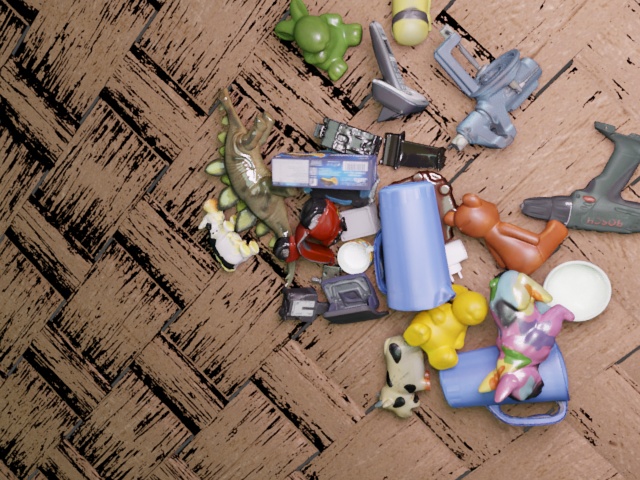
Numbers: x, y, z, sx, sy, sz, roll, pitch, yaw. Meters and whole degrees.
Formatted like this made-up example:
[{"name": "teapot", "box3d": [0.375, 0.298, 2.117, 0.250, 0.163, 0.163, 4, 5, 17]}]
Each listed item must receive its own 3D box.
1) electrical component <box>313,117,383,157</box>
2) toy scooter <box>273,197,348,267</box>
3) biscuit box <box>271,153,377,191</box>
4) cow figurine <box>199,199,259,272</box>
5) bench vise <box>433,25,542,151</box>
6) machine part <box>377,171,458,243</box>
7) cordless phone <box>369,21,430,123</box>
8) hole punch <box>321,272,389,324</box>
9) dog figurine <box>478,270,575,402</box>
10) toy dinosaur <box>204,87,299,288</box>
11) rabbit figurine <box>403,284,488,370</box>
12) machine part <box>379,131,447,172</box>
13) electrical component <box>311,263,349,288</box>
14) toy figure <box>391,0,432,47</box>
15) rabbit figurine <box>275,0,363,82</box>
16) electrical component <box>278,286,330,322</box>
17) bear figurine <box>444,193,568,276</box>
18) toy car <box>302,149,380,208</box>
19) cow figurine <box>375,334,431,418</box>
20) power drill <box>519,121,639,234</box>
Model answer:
[{"name": "electrical component", "box3d": [0.057, -0.209, 1.113, 0.134, 0.115, 0.058, 22, 101, 11]}, {"name": "toy scooter", "box3d": [-0.002, -0.003, 1.139, 0.135, 0.075, 0.184, 28, 123, -21]}, {"name": "biscuit box", "box3d": [0.009, -0.136, 1.052, 0.203, 0.063, 0.059, 4, 109, 14]}, {"name": "cow figurine", "box3d": [-0.230, -0.011, 1.261, 0.098, 0.068, 0.167, -37, 88, 25]}, {"name": "bench vise", "box3d": [0.293, -0.292, 1.016, 0.223, 0.129, 0.240, -44, 104, 11]}, {"name": "machine part", "box3d": [0.207, -0.056, 1.130, 0.180, 0.056, 0.179, 4, 102, 16]}, {"name": "cordless phone", "box3d": [0.140, -0.328, 1.049, 0.089, 0.146, 0.184, -15, 97, 27]}, {"name": "hole punch", "box3d": [0.068, 0.133, 1.187, 0.142, 0.115, 0.092, -15, 65, 16]}, {"name": "dog figurine", "box3d": [0.354, 0.188, 0.994, 0.191, 0.108, 0.219, 38, 83, -7]}, {"name": "toy dinosaur", "box3d": [-0.132, -0.113, 1.198, 0.199, 0.105, 0.471, -23, 94, 25]}, {"name": "rabbit figurine", "box3d": [0.280, 0.162, 1.099, 0.122, 0.162, 0.173, 45, 131, 5]}, {"name": "machine part", "box3d": [0.194, -0.180, 1.116, 0.139, 0.039, 0.084, 17, 100, 23]}, {"name": "electrical component", "box3d": [0.026, 0.082, 1.226, 0.094, 0.021, 0.063, 7, 102, 15]}, {"name": "toy figure", "box3d": [0.174, -0.470, 1.042, 0.082, 0.089, 0.180, 7, 105, 22]}, {"name": "rabbit figurine", "box3d": [-0.004, -0.410, 1.062, 0.159, 0.170, 0.121, 38, 108, 5]}, {"name": "electrical component", "box3d": [-0.030, 0.148, 1.238, 0.119, 0.048, 0.074, 1, 107, -23]}, {"name": "bear figurine", "box3d": [0.354, -0.022, 1.047, 0.196, 0.132, 0.120, 43, 145, 13]}, {"name": "toy car", "box3d": [0.049, -0.136, 1.133, 0.162, 0.103, 0.109, 14, 118, 10]}, {"name": "cow figurine", "box3d": [0.181, 0.304, 1.193, 0.127, 0.085, 0.194, -5, 101, 11]}, {"name": "power drill", "box3d": [0.522, -0.115, 1.016, 0.232, 0.086, 0.207, 17, 101, 11]}]
